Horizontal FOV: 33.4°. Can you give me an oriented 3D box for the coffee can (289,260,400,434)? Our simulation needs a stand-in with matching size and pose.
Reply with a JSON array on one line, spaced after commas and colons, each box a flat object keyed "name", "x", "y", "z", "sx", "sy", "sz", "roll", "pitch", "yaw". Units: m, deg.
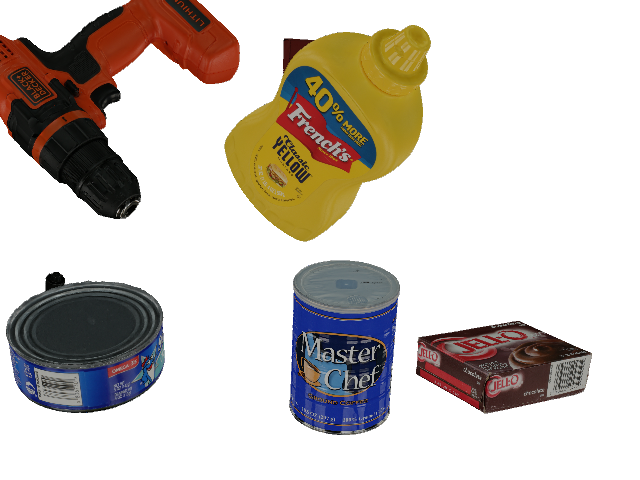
[{"name": "coffee can", "x": 0.022, "y": 0.104, "z": 1.048, "sx": 0.103, "sy": 0.140, "sz": 0.103, "roll": 2, "pitch": 24, "yaw": -1}]

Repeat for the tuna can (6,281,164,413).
[{"name": "tuna can", "x": -0.130, "y": 0.059, "z": 0.599, "sx": 0.086, "sy": 0.034, "sz": 0.086, "roll": 0, "pitch": 29, "yaw": 0}]

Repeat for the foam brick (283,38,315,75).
[{"name": "foam brick", "x": 0.002, "y": -0.179, "z": 1.091, "sx": 0.078, "sy": 0.051, "sz": 0.053, "roll": 2, "pitch": 11, "yaw": -7}]

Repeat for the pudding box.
[{"name": "pudding box", "x": 0.148, "y": 0.101, "z": 0.870, "sx": 0.113, "sy": 0.039, "sz": 0.090, "roll": -4, "pitch": 17, "yaw": -32}]

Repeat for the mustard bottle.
[{"name": "mustard bottle", "x": 0.012, "y": -0.078, "z": 0.691, "sx": 0.058, "sy": 0.096, "sz": 0.192, "roll": -35, "pitch": -4, "yaw": -39}]

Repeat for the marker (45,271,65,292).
[{"name": "marker", "x": -0.272, "y": 0.081, "z": 1.072, "sx": 0.020, "sy": 0.121, "sz": 0.020, "roll": 12, "pitch": 34, "yaw": -9}]

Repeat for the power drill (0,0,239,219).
[{"name": "power drill", "x": -0.154, "y": -0.120, "z": 0.831, "sx": 0.187, "sy": 0.184, "sz": 0.057, "roll": -37, "pitch": -15, "yaw": -31}]
